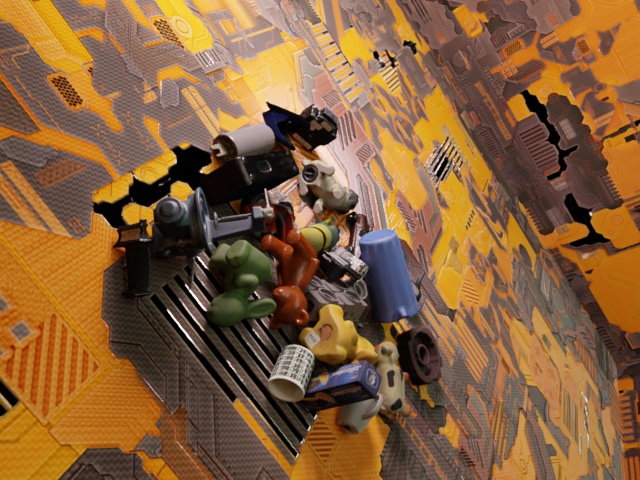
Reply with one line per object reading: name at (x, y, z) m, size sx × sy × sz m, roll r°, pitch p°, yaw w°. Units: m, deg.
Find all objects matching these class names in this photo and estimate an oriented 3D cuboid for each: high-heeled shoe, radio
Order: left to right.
radio at (-0.158, -0.151, 1.265) m, size 0.229 × 0.131 × 0.073 m, roll -27°, pitch 92°, yaw -55°
high-heeled shoe at (0.225, 0.098, 1.681) m, size 0.249 × 0.086 × 0.145 m, roll 39°, pitch 70°, yaw -5°

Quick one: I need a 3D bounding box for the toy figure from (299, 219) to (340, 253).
toy figure at (-0.003, -0.008, 1.407) m, size 0.180 × 0.089 × 0.082 m, roll -12°, pitch 80°, yaw -56°

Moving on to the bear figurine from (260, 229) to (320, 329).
bear figurine at (-0.076, 0.093, 1.205) m, size 0.131 × 0.120 × 0.196 m, roll 44°, pitch 50°, yaw -39°

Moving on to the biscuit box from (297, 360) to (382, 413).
biscuit box at (0.034, 0.315, 1.148) m, size 0.062 × 0.203 × 0.059 m, roll 49°, pitch 39°, yaw -18°

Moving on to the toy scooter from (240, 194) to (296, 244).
toy scooter at (-0.115, -0.035, 1.299) m, size 0.183 × 0.075 × 0.135 m, roll 8°, pitch 66°, yaw -54°

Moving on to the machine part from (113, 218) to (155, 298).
machine part at (-0.335, 0.036, 0.972) m, size 0.039 × 0.084 × 0.139 m, roll 9°, pitch 70°, yaw -64°

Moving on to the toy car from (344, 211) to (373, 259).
toy car at (0.115, 0.000, 1.591) m, size 0.089 × 0.053 × 0.202 m, roll 44°, pitch 38°, yaw -31°

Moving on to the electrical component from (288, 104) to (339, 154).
electrical component at (-0.013, -0.327, 1.565) m, size 0.114 × 0.134 × 0.058 m, roll 38°, pitch 43°, yaw -35°

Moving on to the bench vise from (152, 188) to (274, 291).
bench vise at (-0.205, -0.021, 1.021) m, size 0.223 × 0.241 × 0.129 m, roll 87°, pitch -8°, yaw -58°

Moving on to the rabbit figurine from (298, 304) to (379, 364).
rabbit figurine at (0.064, 0.243, 1.229) m, size 0.163 × 0.122 × 0.173 m, roll 35°, pitch -4°, yaw 42°

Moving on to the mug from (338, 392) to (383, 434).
mug at (0.097, 0.402, 1.267) m, size 0.080 × 0.110 × 0.107 m, roll 54°, pitch 48°, yaw -23°

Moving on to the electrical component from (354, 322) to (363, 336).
electrical component at (0.079, 0.223, 1.425) m, size 0.094 × 0.021 × 0.063 m, roll 39°, pitch 42°, yaw -31°

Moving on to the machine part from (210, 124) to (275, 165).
machine part at (-0.187, -0.238, 1.333) m, size 0.079 × 0.079 × 0.243 m, roll 61°, pitch 34°, yaw -3°

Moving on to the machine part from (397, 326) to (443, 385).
machine part at (0.295, 0.344, 1.596) m, size 0.179 × 0.056 × 0.179 m, roll 29°, pitch 49°, yaw -39°

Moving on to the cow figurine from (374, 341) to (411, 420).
cow figurine at (0.176, 0.359, 1.413) m, size 0.127 × 0.085 × 0.195 m, roll 38°, pitch 42°, yaw -40°

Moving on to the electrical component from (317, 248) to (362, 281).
electrical component at (0.048, 0.074, 1.375) m, size 0.119 × 0.047 × 0.075 m, roll 39°, pitch 19°, yaw 13°

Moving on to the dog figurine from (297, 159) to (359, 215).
dog figurine at (0.027, -0.155, 1.555) m, size 0.190 × 0.121 × 0.172 m, roll -10°, pitch 79°, yaw -69°

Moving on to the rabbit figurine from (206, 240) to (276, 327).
rabbit figurine at (-0.175, 0.108, 1.122) m, size 0.159 × 0.121 × 0.170 m, roll 43°, pitch 57°, yaw -38°

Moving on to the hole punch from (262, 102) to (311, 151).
hole punch at (-0.102, -0.309, 1.469) m, size 0.116 × 0.092 × 0.142 m, roll 29°, pitch 7°, yaw 14°
